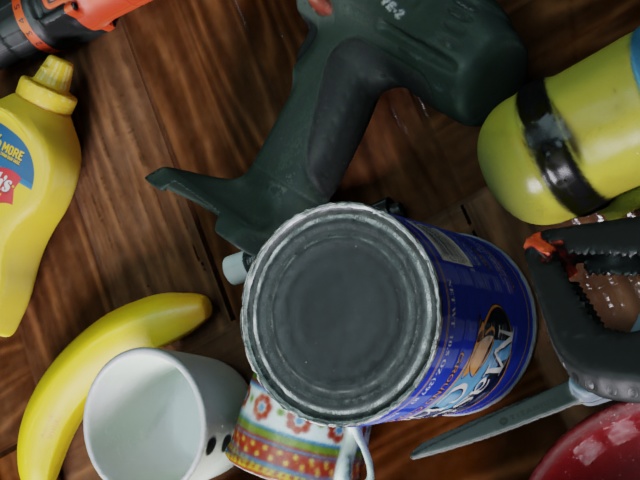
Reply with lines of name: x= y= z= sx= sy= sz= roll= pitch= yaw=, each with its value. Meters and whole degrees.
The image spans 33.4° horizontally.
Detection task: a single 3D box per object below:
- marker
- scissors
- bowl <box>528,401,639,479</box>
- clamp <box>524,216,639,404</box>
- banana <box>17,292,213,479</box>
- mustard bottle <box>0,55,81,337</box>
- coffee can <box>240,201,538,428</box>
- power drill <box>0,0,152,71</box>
marker: x=-0.004 y=0.001 z=0.637 sx=0.121 sy=0.020 sz=0.020 roll=-20 pitch=75 yaw=25
scissors: x=0.140 y=0.053 z=0.525 sx=0.202 sy=0.016 sz=0.096 roll=-13 pitch=46 yaw=24
bowl: x=0.170 y=0.153 z=0.487 sx=0.162 sy=0.055 sz=0.162 roll=-15 pitch=55 yaw=23
clamp: x=0.175 y=0.036 z=0.468 sx=0.164 sy=0.036 sz=0.210 roll=-47 pitch=39 yaw=2
banana: x=-0.146 y=0.097 z=0.698 sx=0.069 sy=0.037 sz=0.198 roll=38 pitch=105 yaw=8
mustard bottle: x=-0.215 y=-0.036 z=0.736 sx=0.096 sy=0.058 sz=0.192 roll=30 pitch=98 yaw=32
coffee can: x=0.040 y=0.040 z=0.539 sx=0.103 sy=0.140 sz=0.103 roll=-4 pitch=82 yaw=28
power drill: x=-0.195 y=-0.223 z=0.748 sx=0.185 sy=0.057 sz=0.188 roll=-19 pitch=78 yaw=22
